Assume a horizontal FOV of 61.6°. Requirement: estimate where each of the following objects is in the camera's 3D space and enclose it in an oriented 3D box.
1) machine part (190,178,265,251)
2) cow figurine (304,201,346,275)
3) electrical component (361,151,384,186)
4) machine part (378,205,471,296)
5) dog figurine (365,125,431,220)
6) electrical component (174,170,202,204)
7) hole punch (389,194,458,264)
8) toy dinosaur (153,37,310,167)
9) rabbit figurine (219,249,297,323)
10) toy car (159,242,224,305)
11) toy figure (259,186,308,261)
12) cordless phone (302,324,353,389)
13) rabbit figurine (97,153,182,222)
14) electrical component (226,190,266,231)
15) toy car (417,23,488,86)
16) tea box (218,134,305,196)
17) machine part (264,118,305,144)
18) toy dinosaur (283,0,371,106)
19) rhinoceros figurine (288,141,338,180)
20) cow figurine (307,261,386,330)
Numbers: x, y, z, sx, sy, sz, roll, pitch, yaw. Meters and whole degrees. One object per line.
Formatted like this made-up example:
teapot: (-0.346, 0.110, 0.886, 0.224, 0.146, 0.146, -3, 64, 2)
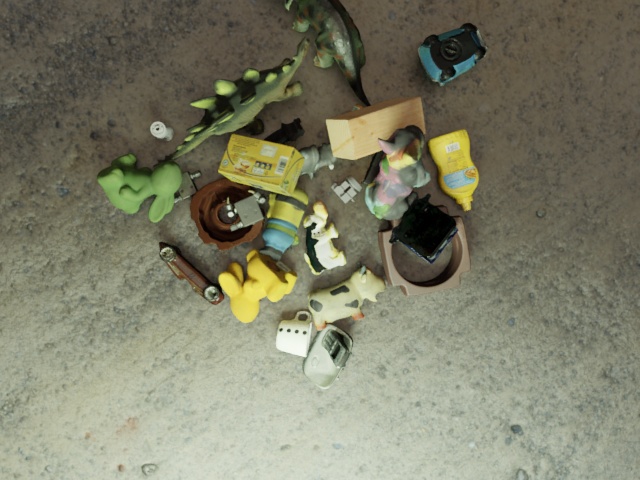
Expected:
machine part: (-0.220, -0.063, 1.288, 0.179, 0.056, 0.179, 0, 93, -2)
cow figurine: (-0.003, -0.005, 1.298, 0.098, 0.068, 0.167, -20, 93, 5)
electrical component: (0.178, -0.171, 1.299, 0.115, 0.058, 0.134, 28, 92, -6)
machine part: (0.249, 0.024, 1.300, 0.201, 0.087, 0.201, -12, 93, -2)
dog figurine: (0.161, -0.145, 1.157, 0.109, 0.219, 0.191, 35, 91, 18)
electrical component: (-0.323, -0.129, 1.295, 0.094, 0.021, 0.063, -27, 95, -2)
hole punch: (0.242, -0.019, 1.222, 0.116, 0.092, 0.142, 39, 94, 26)
toy dinosaur: (-0.196, -0.293, 1.205, 0.471, 0.198, 0.105, -35, 83, 32)
rabbit figurine: (-0.162, 0.117, 1.277, 0.162, 0.122, 0.173, 33, 111, -1)
toy car: (-0.309, 0.080, 1.275, 0.202, 0.089, 0.053, 42, 88, -6)
toy figure: (-0.081, -0.042, 1.264, 0.089, 0.082, 0.180, 1, 64, 38)
cordless phone: (0.028, 0.287, 1.257, 0.089, 0.184, 0.146, 28, 92, -9)
rabbit figurine: (-0.395, -0.121, 1.233, 0.170, 0.121, 0.158, -10, 110, 12)
electrical component: (-0.169, -0.071, 1.238, 0.102, 0.045, 0.078, -17, 91, 0)
toy car: (0.303, -0.432, 1.265, 0.162, 0.103, 0.109, -28, 92, -5)
tea box: (-0.131, -0.168, 1.198, 0.170, 0.068, 0.098, 18, 83, 26)
machine part: (-0.101, -0.237, 1.278, 0.139, 0.084, 0.039, -30, 133, 10)
toy dinosaur: (0.019, -0.480, 1.205, 0.131, 0.192, 0.404, -41, 93, 2)
rhinoceros figurine: (-0.050, -0.174, 1.265, 0.190, 0.112, 0.073, -22, 66, 11)
cow figurine: (0.065, 0.131, 1.302, 0.195, 0.085, 0.127, -16, 101, -2)
